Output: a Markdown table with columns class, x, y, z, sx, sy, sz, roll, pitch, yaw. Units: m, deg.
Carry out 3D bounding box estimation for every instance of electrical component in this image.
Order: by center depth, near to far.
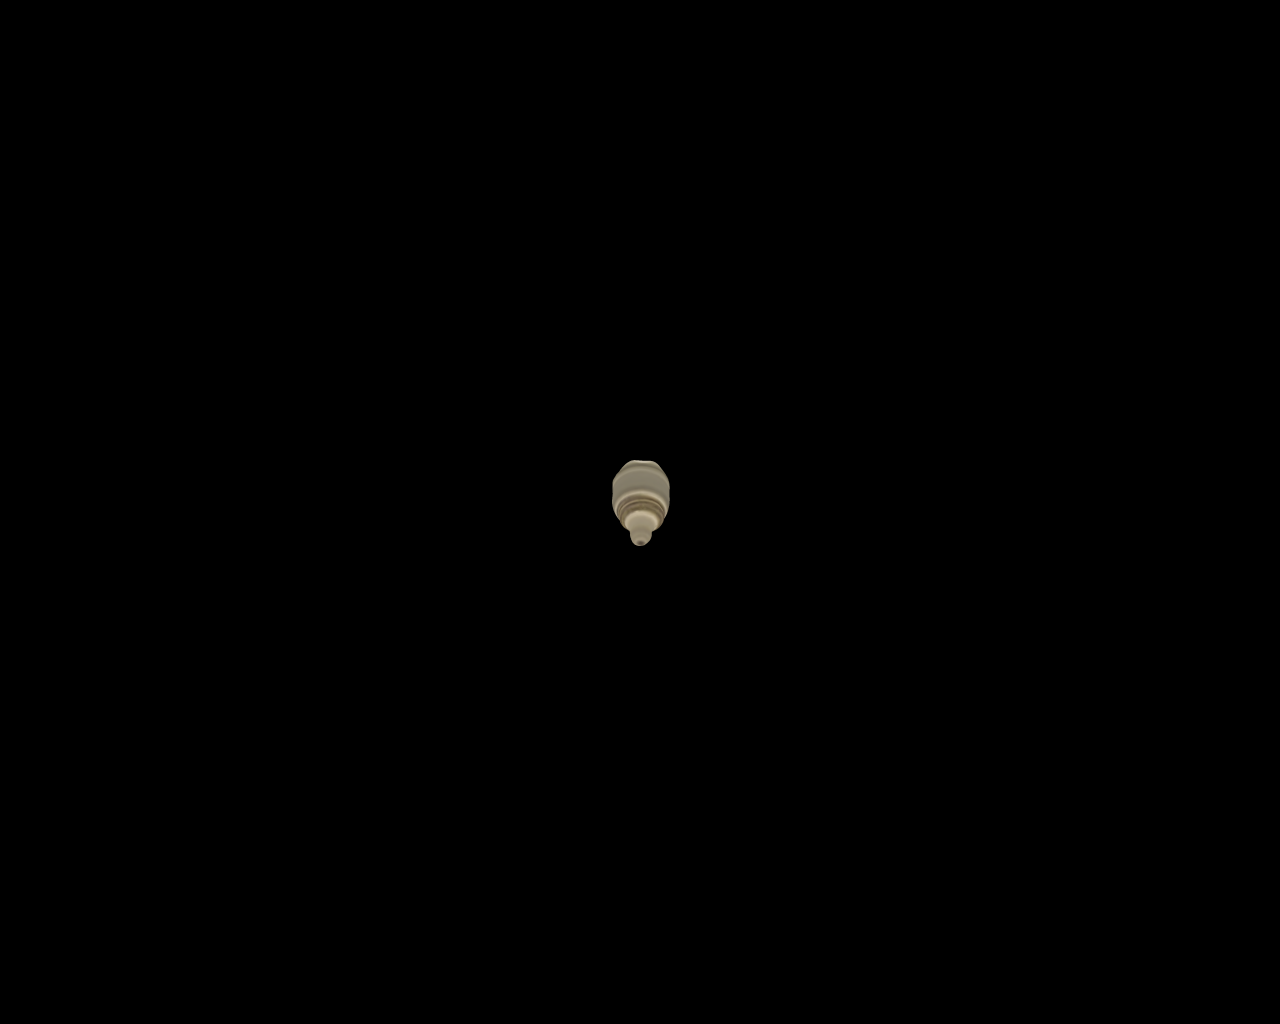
| class | x | y | z | sx | sy | sz | roll | pitch | yaw |
| --- | --- | --- | --- | --- | --- | --- | --- | --- | --- |
| electrical component | 0.001 | -0.003 | 0.650 | 0.035 | 0.035 | 0.061 | 0 | 44 | 0 |
